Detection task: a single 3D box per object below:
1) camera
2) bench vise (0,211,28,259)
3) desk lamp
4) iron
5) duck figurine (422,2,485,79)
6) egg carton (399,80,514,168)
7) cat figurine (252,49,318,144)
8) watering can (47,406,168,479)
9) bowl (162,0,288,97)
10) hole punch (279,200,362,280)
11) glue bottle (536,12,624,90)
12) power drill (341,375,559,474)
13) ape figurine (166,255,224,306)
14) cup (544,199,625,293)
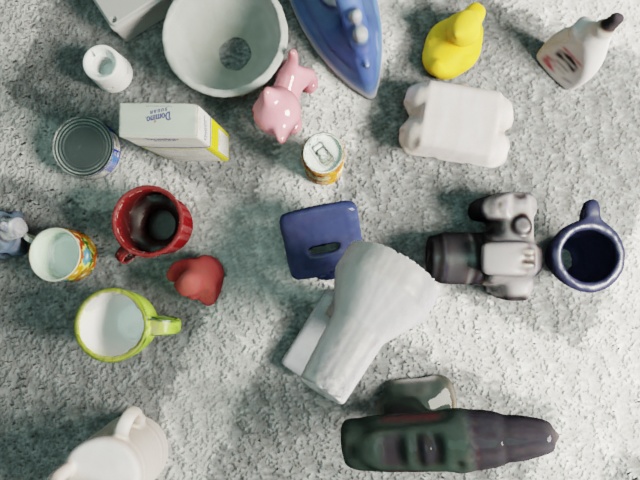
[{"bbox_3d":[0.211,0.008,0.753,0.136,0.101,0.143,0,87,1],"label":"camera"},{"bbox_3d":[-0.489,-0.013,0.707,0.207,0.219,0.121,-27,87,0],"label":"bench vise"},{"bbox_3d":[0.041,0.108,0.695,0.118,0.213,0.203,32,88,3],"label":"desk lamp"},{"bbox_3d":[0.026,-0.323,0.751,0.118,0.141,0.258,-22,87,0],"label":"iron"},{"bbox_3d":[0.185,-0.273,0.774,0.077,0.086,0.104,38,89,3],"label":"duck figurine"},{"bbox_3d":[0.184,-0.157,0.776,0.150,0.069,0.107,9,88,2],"label":"egg carton"},{"bbox_3d":[-0.050,-0.189,0.758,0.067,0.118,0.128,17,88,2],"label":"cat figurine"},{"bbox_3d":[-0.262,0.295,0.701,0.101,0.194,0.173,-2,87,1],"label":"watering can"},{"bbox_3d":[-0.124,-0.268,0.785,0.167,0.074,0.167,0,87,1],"label":"bowl"},{"bbox_3d":[0.007,0.003,0.762,0.108,0.091,0.101,-12,87,1],"label":"hole punch"},{"bbox_3d":[0.336,-0.248,0.726,0.078,0.173,0.037,44,89,3],"label":"glue bottle"},{"bbox_3d":[0.139,0.221,0.690,0.229,0.208,0.076,-8,87,1],"label":"power drill"},{"bbox_3d":[-0.167,0.055,0.762,0.076,0.092,0.078,-35,87,0],"label":"ape figurine"},{"bbox_3d":[0.336,0.008,0.753,0.091,0.095,0.118,6,87,2],"label":"cup"}]
